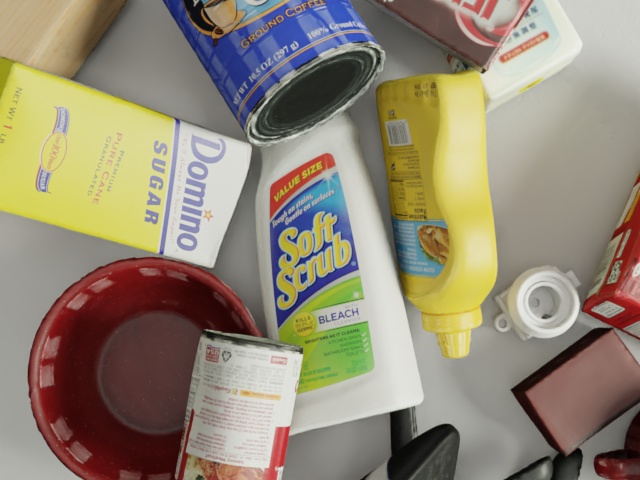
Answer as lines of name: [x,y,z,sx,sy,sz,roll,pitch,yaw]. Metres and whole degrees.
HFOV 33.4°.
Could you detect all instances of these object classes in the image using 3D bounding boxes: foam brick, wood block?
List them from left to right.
wood block: [-0.232,-0.120,0.730,0.091,0.090,0.206,36,92,3]
foam brick: [0.179,0.103,0.736,0.078,0.053,0.051,-36,86,-3]

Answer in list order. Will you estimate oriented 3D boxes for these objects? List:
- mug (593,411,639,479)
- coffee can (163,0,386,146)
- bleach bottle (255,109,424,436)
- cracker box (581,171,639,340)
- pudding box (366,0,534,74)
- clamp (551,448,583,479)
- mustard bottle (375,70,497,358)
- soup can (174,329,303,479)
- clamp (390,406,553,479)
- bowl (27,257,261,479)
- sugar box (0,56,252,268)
mug: [0.243,0.148,0.717,0.117,0.081,0.093,-7,86,0]
coffee can: [-0.038,-0.146,0.684,0.103,0.103,0.140,-31,76,-2]
bleach bottle: [-0.005,0.001,0.738,0.103,0.068,0.251,-17,79,19]
cracker box: [0.310,0.018,0.718,0.213,0.072,0.164,26,76,3]
pudding box: [0.084,-0.174,0.687,0.113,0.039,0.090,33,94,6]
clamp: [0.158,0.271,0.732,0.210,0.036,0.164,-45,85,-3]
mustard bottle: [0.081,-0.015,0.721,0.058,0.096,0.191,-9,96,-23]
soup can: [-0.051,0.112,0.675,0.068,0.068,0.102,10,86,1]
clamp: [0.066,0.188,0.739,0.120,0.039,0.171,36,89,20]
bowl: [-0.115,0.093,0.738,0.162,0.055,0.162,0,86,0]
sugar box: [-0.137,-0.048,0.706,0.176,0.048,0.093,16,96,-30]
